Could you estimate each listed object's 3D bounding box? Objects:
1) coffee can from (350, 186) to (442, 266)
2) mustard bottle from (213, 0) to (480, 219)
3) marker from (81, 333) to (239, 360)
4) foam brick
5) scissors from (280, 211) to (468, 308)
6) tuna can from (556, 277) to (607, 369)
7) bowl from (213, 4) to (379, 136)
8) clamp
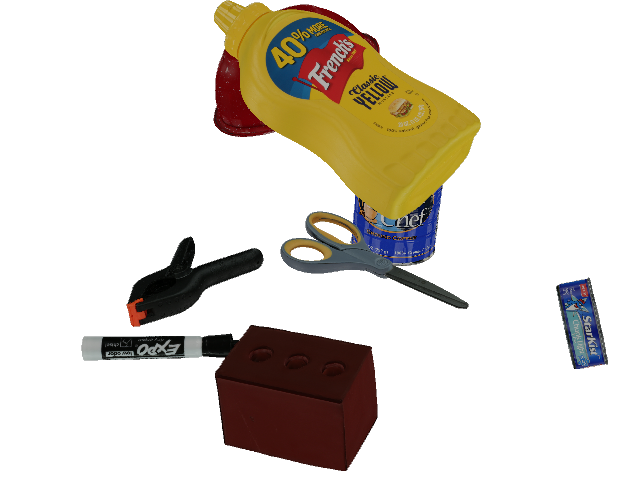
[{"bbox_3d":[0.091,-0.056,1.249,0.103,0.140,0.103,3,28,-2],"label":"coffee can"},{"bbox_3d":[0.005,-0.100,0.706,0.096,0.192,0.058,-42,-19,-33],"label":"mustard bottle"},{"bbox_3d":[-0.123,0.083,0.828,0.121,0.020,0.020,-1,0,1],"label":"marker"},{"bbox_3d":[-0.013,0.088,0.604,0.078,0.051,0.053,8,31,19],"label":"foam brick"},{"bbox_3d":[0.040,0.030,1.034,0.096,0.016,0.202,-25,44,-28],"label":"scissors"},{"bbox_3d":[0.254,0.081,1.036,0.034,0.086,0.086,-12,-3,13],"label":"tuna can"},{"bbox_3d":[-0.033,-0.159,0.934,0.162,0.055,0.162,-21,31,13],"label":"bowl"},{"bbox_3d":[-0.146,0.045,1.205,0.120,0.039,0.171,-2,29,30],"label":"clamp"}]
